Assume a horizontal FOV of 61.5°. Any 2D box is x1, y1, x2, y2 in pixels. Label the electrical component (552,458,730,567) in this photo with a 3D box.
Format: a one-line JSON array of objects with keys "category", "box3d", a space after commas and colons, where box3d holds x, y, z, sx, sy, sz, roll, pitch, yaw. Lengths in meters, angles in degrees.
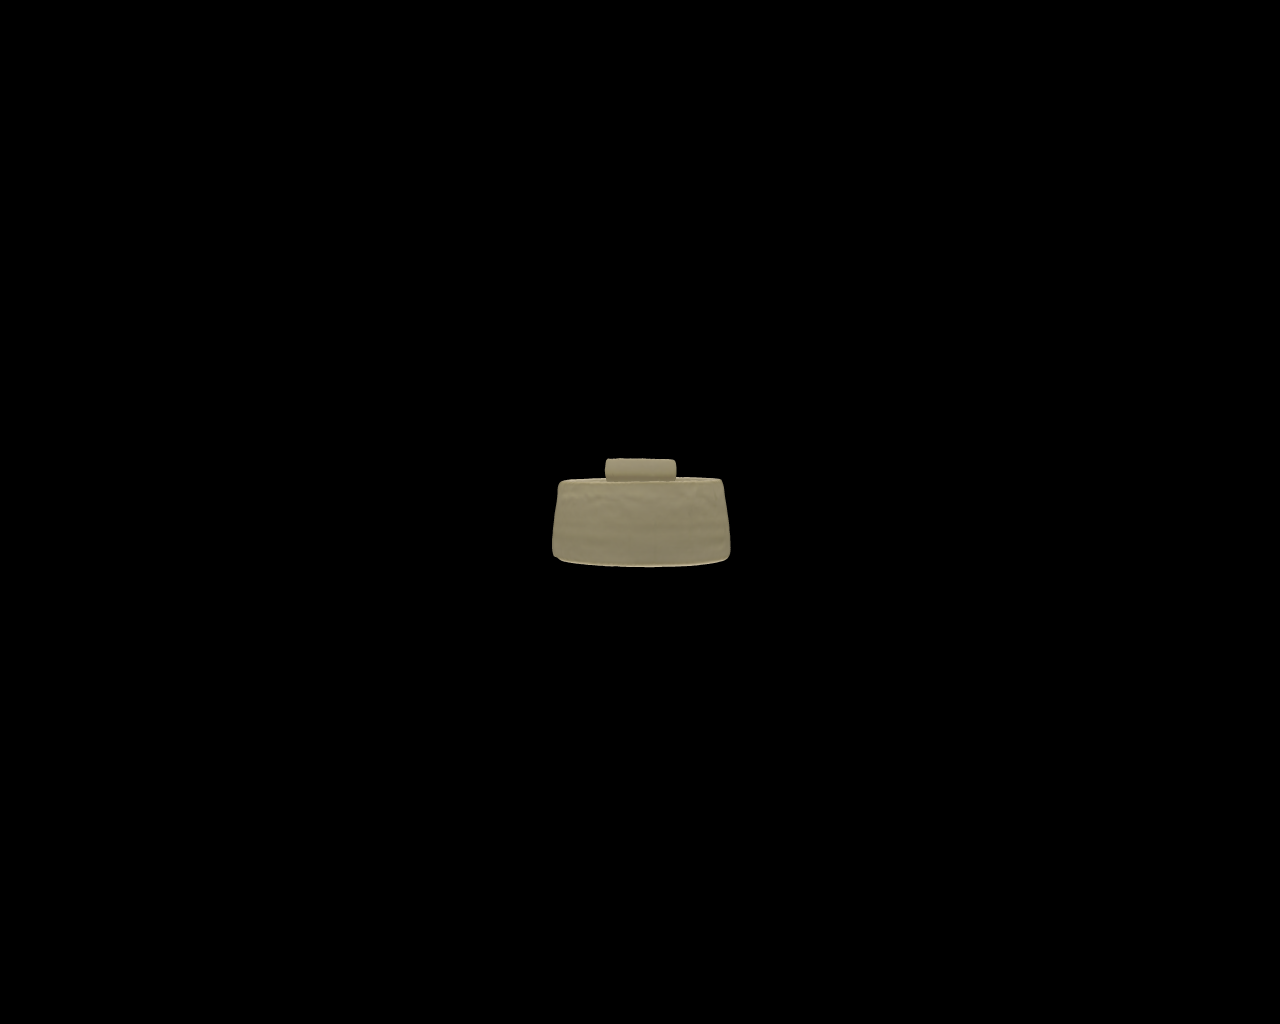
[{"category": "electrical component", "box3d": [0.001, -0.003, 0.650, 0.108, 0.060, 0.108, 0, 4, 0]}]
